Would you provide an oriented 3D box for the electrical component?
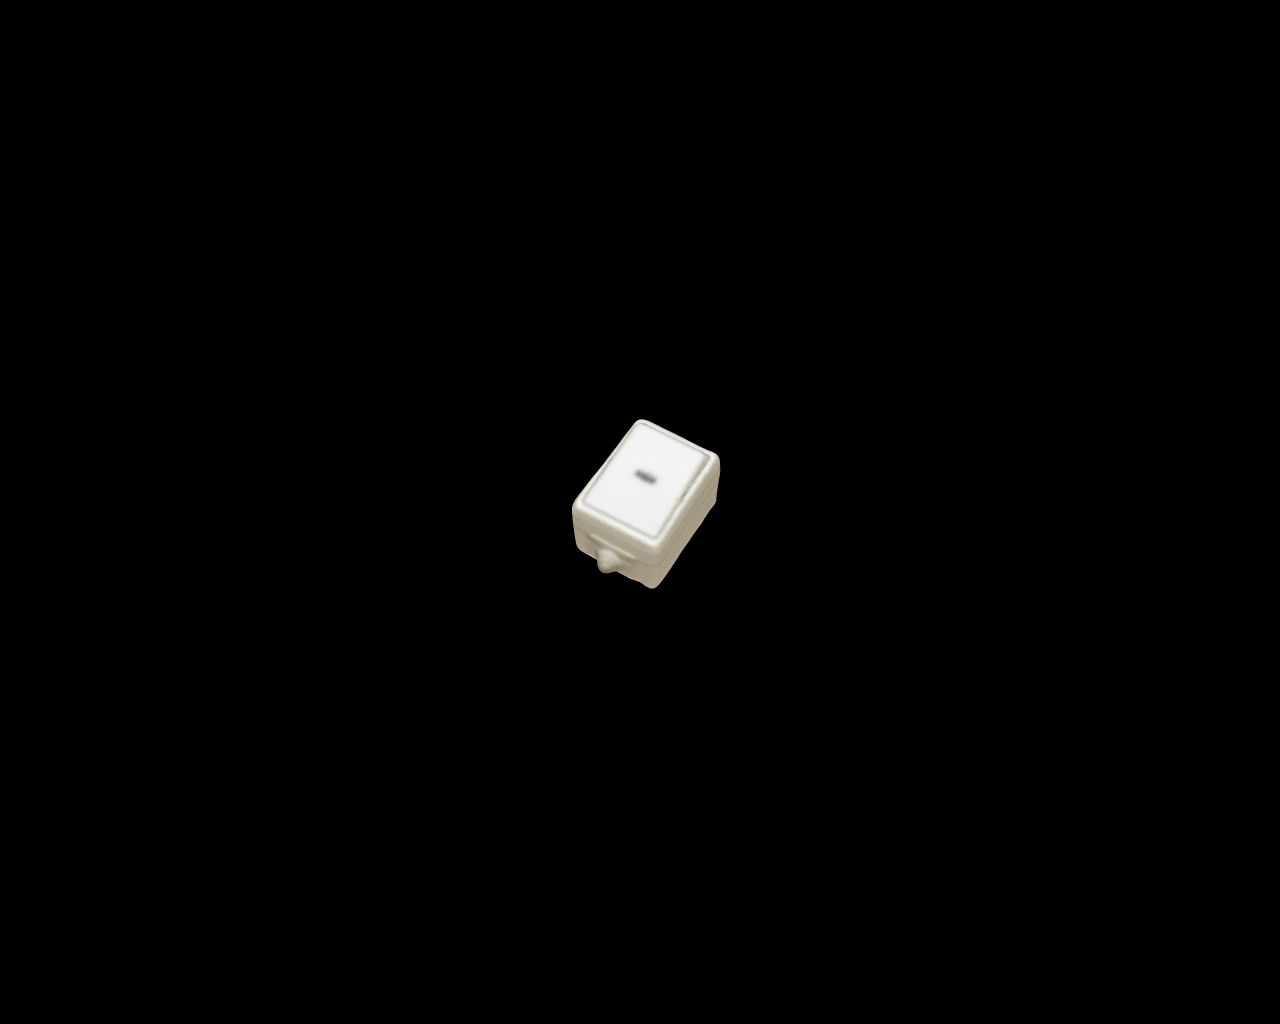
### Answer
[{"bbox_3d":[0.001,-0.003,0.650,0.062,0.096,0.061,28,-28,16],"label":"electrical component"}]
